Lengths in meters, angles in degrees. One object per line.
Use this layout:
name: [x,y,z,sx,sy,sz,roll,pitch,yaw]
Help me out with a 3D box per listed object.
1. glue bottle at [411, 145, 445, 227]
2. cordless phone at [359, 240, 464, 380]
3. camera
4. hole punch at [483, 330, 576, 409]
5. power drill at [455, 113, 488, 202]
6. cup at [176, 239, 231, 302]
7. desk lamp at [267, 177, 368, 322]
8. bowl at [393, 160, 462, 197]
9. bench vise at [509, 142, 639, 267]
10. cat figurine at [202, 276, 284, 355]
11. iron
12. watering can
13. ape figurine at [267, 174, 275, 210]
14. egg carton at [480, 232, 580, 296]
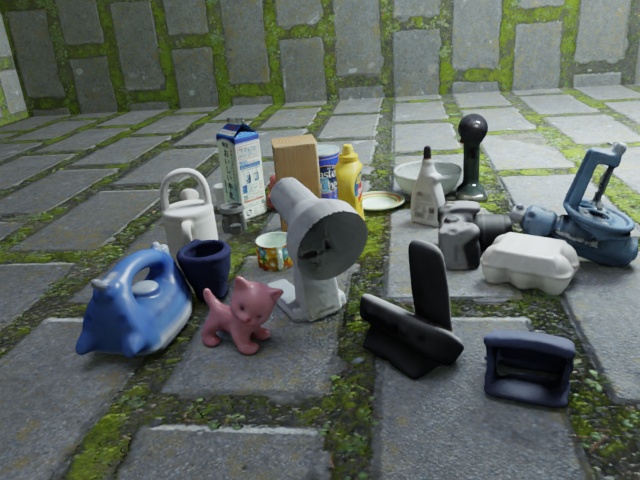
glue bottle: [0.232,-0.117,1.229,0.077,0.173,0.037,16,30,41]
cordless phone: [0.119,0.075,0.770,0.094,0.185,0.147,-22,28,-36]
camera: [0.289,-0.017,1.071,0.136,0.101,0.143,0,23,10]
hole punch: [0.256,0.140,0.709,0.108,0.091,0.101,5,24,22]
power drill: [0.363,-0.202,1.363,0.075,0.208,0.230,0,23,10]
cup: [-0.201,0.053,1.001,0.092,0.095,0.117,-14,24,-22]
desk lamp: [-0.019,0.018,0.897,0.118,0.214,0.202,-16,25,-25]
bowl: [0.264,-0.141,1.410,0.167,0.075,0.167,-4,22,2]
bench vise: [0.442,-0.058,0.985,0.207,0.220,0.121,-3,23,4]
cat figurine: [-0.117,0.100,0.842,0.127,0.118,0.067,6,25,23]
iron: [-0.276,0.076,0.899,0.118,0.141,0.258,1,23,13]
watering can: [-0.261,-0.049,1.129,0.101,0.194,0.172,-17,25,-27]
ape figurine: [-0.101,-0.119,1.405,0.075,0.092,0.078,15,30,40]
egg carton: [0.353,0.038,0.967,0.149,0.069,0.107,10,27,32]
